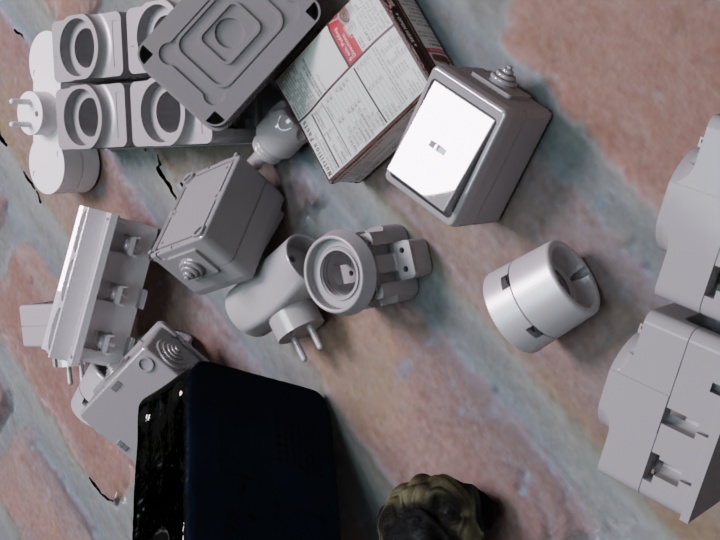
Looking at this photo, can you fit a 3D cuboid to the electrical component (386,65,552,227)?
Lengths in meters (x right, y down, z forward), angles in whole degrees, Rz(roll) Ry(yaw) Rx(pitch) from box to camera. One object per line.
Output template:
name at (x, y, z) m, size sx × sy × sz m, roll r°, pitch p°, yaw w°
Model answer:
electrical component at (0.066, -0.081, 0.657) m, size 0.062 × 0.061 × 0.096 m, roll 40°, pitch 119°, yaw 29°

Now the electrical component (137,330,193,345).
electrical component at (-0.159, 0.086, 0.880) m, size 0.044 × 0.044 × 0.065 m, roll 13°, pitch 108°, yaw 38°

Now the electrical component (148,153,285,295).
electrical component at (-0.103, -0.025, 0.783) m, size 0.062 × 0.061 × 0.096 m, roll -17°, pitch 42°, yaw 40°

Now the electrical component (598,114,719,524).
electrical component at (0.187, 0.018, 0.540) m, size 0.060 × 0.105 × 0.186 m, roll 26°, pitch 111°, yaw 35°

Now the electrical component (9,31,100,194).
electrical component at (-0.267, -0.134, 0.919) m, size 0.052 × 0.074 × 0.138 m, roll 11°, pitch 103°, yaw 38°

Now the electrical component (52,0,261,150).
electrical component at (-0.166, -0.149, 0.842) m, size 0.186 × 0.060 × 0.105 m, roll 3°, pitch 98°, yaw 39°

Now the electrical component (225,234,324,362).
electrical component at (-0.051, 0.027, 0.779) m, size 0.077 × 0.044 × 0.079 m, roll -39°, pitch 71°, yaw 36°

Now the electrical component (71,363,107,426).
electrical component at (-0.212, 0.102, 0.917) m, size 0.055 × 0.055 × 0.047 m, roll 41°, pitch 116°, yaw 29°

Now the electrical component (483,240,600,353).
electrical component at (0.109, 0.015, 0.639) m, size 0.047 × 0.055 × 0.055 m, roll -35°, pitch 74°, yaw 33°

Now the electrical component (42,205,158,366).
electrical component at (-0.209, 0.015, 0.873) m, size 0.079 × 0.063 × 0.121 m, roll 13°, pitch 88°, yaw 66°

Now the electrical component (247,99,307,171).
electrical component at (-0.061, -0.094, 0.779) m, size 0.061 × 0.035 × 0.035 m, roll -42°, pitch 69°, yaw 38°

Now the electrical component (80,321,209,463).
electrical component at (-0.156, 0.104, 0.836) m, size 0.100 × 0.048 × 0.100 m, roll 42°, pitch 108°, yaw -9°

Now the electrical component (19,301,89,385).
electrical component at (-0.255, 0.065, 0.951) m, size 0.083 × 0.047 × 0.075 m, roll -3°, pitch 94°, yaw 40°

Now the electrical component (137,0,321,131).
electrical component at (-0.089, -0.159, 0.736) m, size 0.078 × 0.057 × 0.113 m, roll 42°, pitch 91°, yaw -8°

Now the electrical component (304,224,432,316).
electrical component at (0.000, 0.000, 0.725) m, size 0.078 × 0.057 × 0.058 m, roll -14°, pitch 87°, yaw 40°
